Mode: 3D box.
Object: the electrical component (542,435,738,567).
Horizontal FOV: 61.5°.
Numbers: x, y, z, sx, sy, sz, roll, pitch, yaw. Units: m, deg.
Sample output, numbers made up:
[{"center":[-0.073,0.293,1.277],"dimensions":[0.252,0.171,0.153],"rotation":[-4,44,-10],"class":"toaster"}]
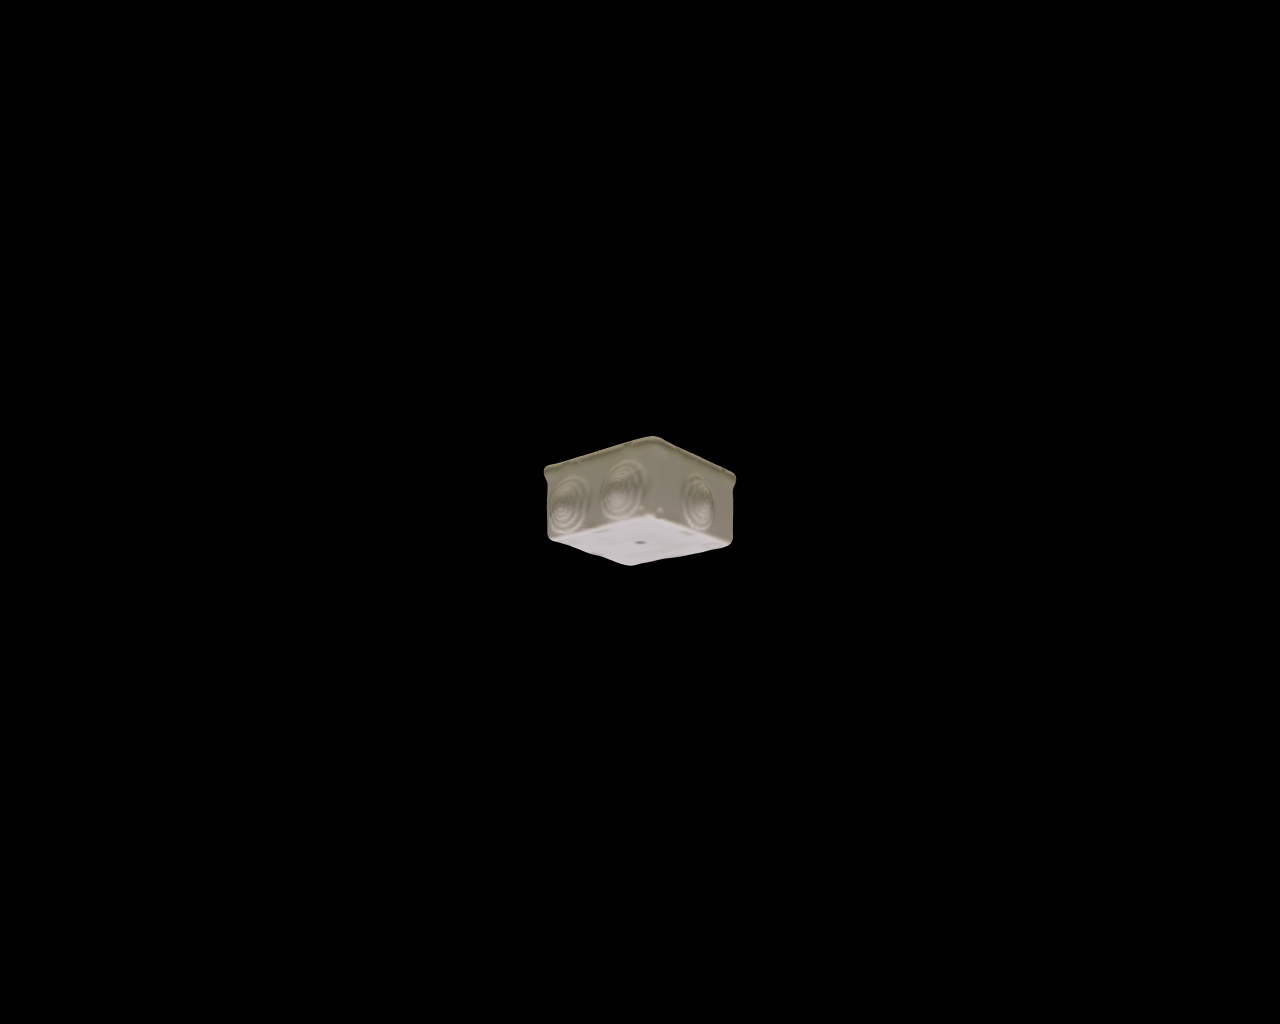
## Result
[{"center":[0.001,-0.003,0.650],"dimensions":[0.099,0.048,0.099],"rotation":[-13,-22,36],"class":"electrical component"}]
